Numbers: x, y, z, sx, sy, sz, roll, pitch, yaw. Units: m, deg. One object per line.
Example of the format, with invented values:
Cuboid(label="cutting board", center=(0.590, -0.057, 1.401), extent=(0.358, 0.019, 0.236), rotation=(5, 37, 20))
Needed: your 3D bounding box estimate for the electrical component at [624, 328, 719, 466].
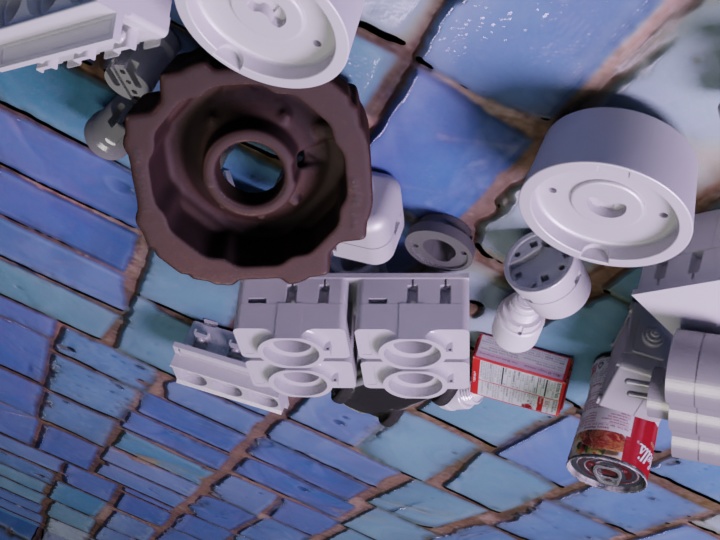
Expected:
Cuboid(label="electrical component", center=(0.227, 0.090, 0.769), extent=(0.074, 0.052, 0.138), rotation=(8, 149, 24))

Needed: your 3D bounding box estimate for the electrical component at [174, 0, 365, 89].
Cuboid(label="electrical component", center=(-0.048, -0.166, 0.632), extent=(0.108, 0.060, 0.108), rotation=(17, 152, 9))

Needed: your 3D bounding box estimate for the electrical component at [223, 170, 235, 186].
Cuboid(label="electrical component", center=(-0.095, -0.037, 0.877), extent=(0.064, 0.081, 0.042), rotation=(5, 137, -32))

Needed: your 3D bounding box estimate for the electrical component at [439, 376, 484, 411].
Cuboid(label="electrical component", center=(0.105, 0.119, 1.054), extent=(0.061, 0.035, 0.035), rotation=(-10, 139, 41))

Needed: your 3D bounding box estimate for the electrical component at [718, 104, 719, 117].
Cuboid(label="electrical component", center=(0.227, -0.097, 0.584), extent=(0.066, 0.048, 0.055), rotation=(4, 155, 28))

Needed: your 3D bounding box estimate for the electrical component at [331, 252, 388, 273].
Cuboid(label="electrical component", center=(0.000, 0.000, 0.905), extent=(0.045, 0.045, 0.055), rotation=(10, 150, 20))

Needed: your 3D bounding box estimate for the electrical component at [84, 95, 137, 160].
Cuboid(label="electrical component", center=(-0.189, -0.113, 0.843), extent=(0.040, 0.040, 0.046), rotation=(34, 143, -22))

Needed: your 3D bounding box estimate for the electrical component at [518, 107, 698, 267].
Cuboid(label="electrical component", center=(0.160, -0.057, 0.681), extent=(0.108, 0.060, 0.108), rotation=(16, 151, 9))

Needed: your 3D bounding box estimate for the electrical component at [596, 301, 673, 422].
Cuboid(label="electrical component", center=(0.233, 0.072, 0.856), extent=(0.061, 0.061, 0.096), rotation=(17, 152, 8))

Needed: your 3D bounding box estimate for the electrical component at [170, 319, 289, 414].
Cuboid(label="electrical component", center=(-0.132, 0.102, 1.152), extent=(0.121, 0.063, 0.078), rotation=(16, 151, 10))

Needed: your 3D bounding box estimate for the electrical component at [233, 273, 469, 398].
Cuboid(label="electrical component", center=(-0.003, 0.056, 0.892), extent=(0.186, 0.060, 0.105), rotation=(0, 148, 6))

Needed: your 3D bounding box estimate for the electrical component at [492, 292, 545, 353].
Cuboid(label="electrical component", center=(0.133, 0.037, 0.885), extent=(0.040, 0.040, 0.078), rotation=(17, 152, 7))

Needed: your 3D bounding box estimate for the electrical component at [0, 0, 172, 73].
Cuboid(label="electrical component", center=(-0.184, -0.172, 0.707), extent=(0.121, 0.078, 0.063), rotation=(-3, 166, 37))

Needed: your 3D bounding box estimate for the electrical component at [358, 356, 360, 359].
Cuboid(label="electrical component", center=(-0.016, 0.069, 1.005), extent=(0.052, 0.073, 0.138), rotation=(34, 149, -23))

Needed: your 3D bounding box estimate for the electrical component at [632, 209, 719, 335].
Cuboid(label="electrical component", center=(0.291, 0.006, 0.702), extent=(0.105, 0.060, 0.186), rotation=(39, 147, -30))

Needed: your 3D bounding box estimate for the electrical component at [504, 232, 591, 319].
Cuboid(label="electrical component", center=(0.143, 0.005, 0.809), extent=(0.055, 0.055, 0.047), rotation=(0, 149, 34))

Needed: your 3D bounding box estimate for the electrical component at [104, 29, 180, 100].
Cuboid(label="electrical component", center=(-0.153, -0.146, 0.751), extent=(0.040, 0.046, 0.040), rotation=(16, 151, 9))

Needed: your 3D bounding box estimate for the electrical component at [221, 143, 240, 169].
Cuboid(label="electrical component", center=(-0.112, -0.099, 0.813), extent=(0.044, 0.044, 0.065), rotation=(31, 145, -18))

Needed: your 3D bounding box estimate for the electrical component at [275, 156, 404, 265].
Cuboid(label="electrical component", center=(-0.017, -0.048, 0.822), extent=(0.095, 0.053, 0.059), rotation=(13, 151, 14))
